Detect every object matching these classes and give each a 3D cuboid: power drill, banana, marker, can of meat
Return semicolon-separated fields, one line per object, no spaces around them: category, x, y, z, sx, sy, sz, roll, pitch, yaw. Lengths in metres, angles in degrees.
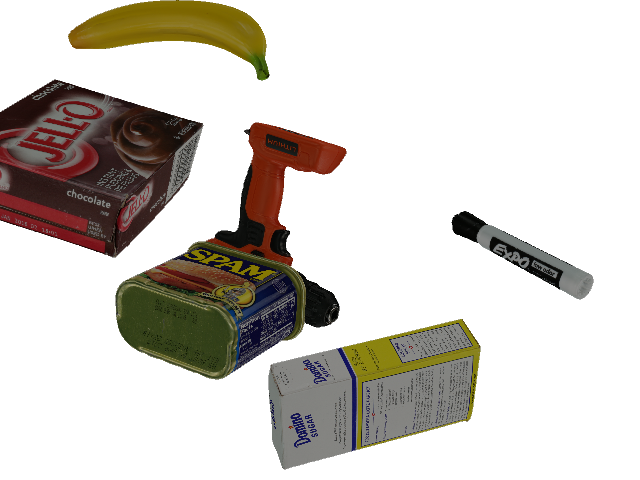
power drill;-0.037;-0.018;1.114;0.185;0.188;0.057;22;8;31
banana;-0.129;-0.189;0.961;0.198;0.037;0.069;10;46;17
marker;0.140;0.008;0.761;0.020;0.020;0.121;0;23;-44
can of meat;-0.075;0.046;0.719;0.102;0.057;0.083;15;24;27

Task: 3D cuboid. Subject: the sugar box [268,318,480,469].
sugar box;0.045;0.130;0.908;0.176;0.093;0.048;-10;38;-12

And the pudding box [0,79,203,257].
pudding box;-0.121;-0.040;0.542;0.090;0.039;0.113;18;25;6
